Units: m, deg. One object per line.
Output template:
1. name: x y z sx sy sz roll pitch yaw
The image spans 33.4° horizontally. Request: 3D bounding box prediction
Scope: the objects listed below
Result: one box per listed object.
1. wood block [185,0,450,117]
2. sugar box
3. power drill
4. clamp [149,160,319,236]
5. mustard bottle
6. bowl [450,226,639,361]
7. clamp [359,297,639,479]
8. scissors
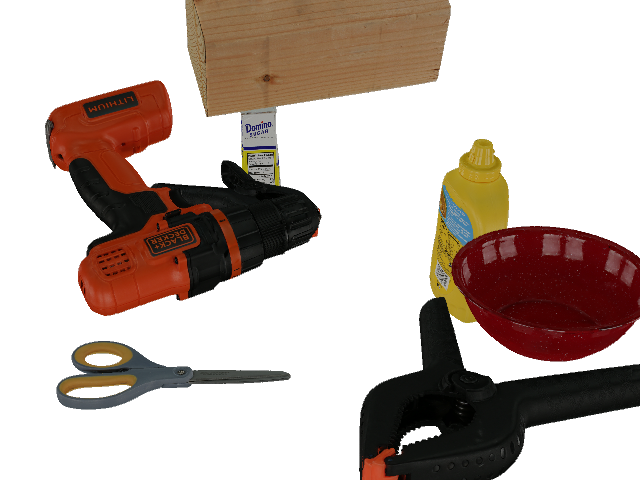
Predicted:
1. wood block: -0.005 -0.180 0.908 0.206 0.090 0.091 -10 -35 -11
2. sugar box: -0.070 -0.082 1.246 0.048 0.176 0.093 -6 26 -3
3. power drill: -0.115 -0.040 0.809 0.184 0.188 0.057 -18 -38 -22
4. clamp: -0.080 -0.037 1.031 0.120 0.039 0.172 -25 33 -38
5. mustard bottle: 0.153 -0.017 1.082 0.058 0.192 0.096 -9 37 -15
6. bowl: 0.184 0.049 0.858 0.162 0.055 0.162 0 29 0
7. clamp: 0.081 0.093 0.639 0.165 0.036 0.209 21 30 39
8. scissors: -0.137 0.113 0.959 0.201 0.016 0.096 -8 32 -18
